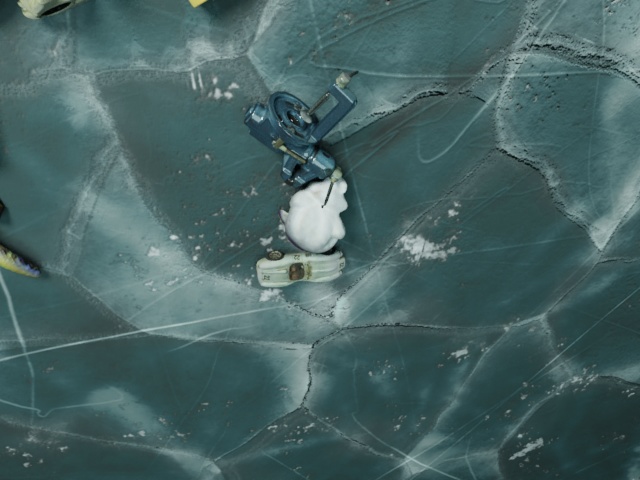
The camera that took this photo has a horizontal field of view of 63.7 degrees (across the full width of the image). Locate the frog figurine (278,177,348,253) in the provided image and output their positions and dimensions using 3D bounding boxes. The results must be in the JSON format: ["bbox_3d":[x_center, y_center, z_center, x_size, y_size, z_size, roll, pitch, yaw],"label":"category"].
[{"bbox_3d":[0.003,-0.053,1.059,0.136,0.125,0.157,44,119,-12],"label":"frog figurine"}]

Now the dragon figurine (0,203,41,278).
[{"bbox_3d":[-0.733,-0.035,0.937,0.242,0.125,0.401,-8,134,15],"label":"dragon figurine"}]
